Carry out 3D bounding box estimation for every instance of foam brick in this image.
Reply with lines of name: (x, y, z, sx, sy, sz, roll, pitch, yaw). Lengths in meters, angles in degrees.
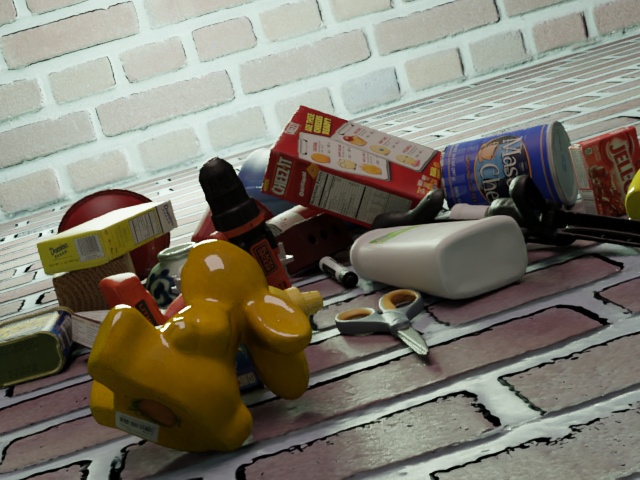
foam brick: (-0.009, 0.002, 1.324, 0.078, 0.053, 0.051, -25, -4, -44)

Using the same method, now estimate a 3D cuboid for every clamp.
clamp: (0.113, -0.019, 1.212, 0.172, 0.039, 0.120, -12, -34, 38)
clamp: (0.218, -0.023, 1.050, 0.164, 0.036, 0.210, 20, -8, -20)

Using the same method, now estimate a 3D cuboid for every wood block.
wood block: (-0.279, 0.061, 1.357, 0.090, 0.090, 0.206, -17, 10, -8)

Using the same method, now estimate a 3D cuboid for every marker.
marker: (0.021, 0.037, 1.229, 0.020, 0.020, 0.121, -18, 11, -10)

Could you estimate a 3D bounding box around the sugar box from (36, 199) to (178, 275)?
sugar box: (-0.255, -0.007, 1.300, 0.093, 0.048, 0.176, -11, 12, 21)

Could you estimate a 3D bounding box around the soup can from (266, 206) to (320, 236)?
soup can: (-0.032, -0.006, 1.394, 0.069, 0.068, 0.102, -6, 15, 43)

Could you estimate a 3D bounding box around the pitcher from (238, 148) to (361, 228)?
pitcher: (-0.006, -0.073, 1.542, 0.243, 0.145, 0.149, 0, 49, 45)

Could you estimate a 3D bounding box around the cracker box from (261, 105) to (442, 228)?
cracker box: (0.049, -0.083, 1.349, 0.214, 0.072, 0.164, 18, 29, 4)

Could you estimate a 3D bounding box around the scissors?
scissors: (0.055, 0.082, 0.965, 0.096, 0.016, 0.201, -16, 10, 10)

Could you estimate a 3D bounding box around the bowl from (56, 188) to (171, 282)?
bowl: (-0.286, 0.011, 1.495, 0.162, 0.162, 0.055, -17, 31, -6)

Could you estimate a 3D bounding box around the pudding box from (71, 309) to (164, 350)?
pudding box: (-0.214, 0.097, 1.170, 0.089, 0.039, 0.114, -6, 3, -28)

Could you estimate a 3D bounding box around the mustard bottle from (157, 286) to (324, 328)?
mustard bottle: (-0.087, 0.088, 1.024, 0.191, 0.058, 0.096, -19, 6, -15)

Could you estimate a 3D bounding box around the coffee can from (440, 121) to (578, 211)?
coffee can: (0.230, -0.080, 1.295, 0.140, 0.103, 0.102, -10, 12, 27)

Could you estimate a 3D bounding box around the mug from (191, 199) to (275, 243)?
mug: (-0.122, -0.013, 1.420, 0.081, 0.093, 0.117, -64, 17, -15)

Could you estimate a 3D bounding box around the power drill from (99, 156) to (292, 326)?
power drill: (-0.130, 0.029, 1.106, 0.187, 0.184, 0.057, -32, 15, -25)

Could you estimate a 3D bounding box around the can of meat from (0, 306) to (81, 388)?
can of meat: (-0.328, 0.122, 1.207, 0.102, 0.057, 0.084, -16, 13, 4)

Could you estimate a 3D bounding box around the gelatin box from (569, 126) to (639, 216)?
gelatin box: (0.318, -0.072, 1.163, 0.073, 0.089, 0.030, -19, 11, -18)

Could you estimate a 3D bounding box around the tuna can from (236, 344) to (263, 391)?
tuna can: (-0.077, 0.090, 0.930, 0.033, 0.086, 0.086, -18, 11, -5)

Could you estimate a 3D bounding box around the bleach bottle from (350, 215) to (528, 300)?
bleach bottle: (0.105, 0.014, 1.116, 0.102, 0.068, 0.251, -18, 9, -21)
